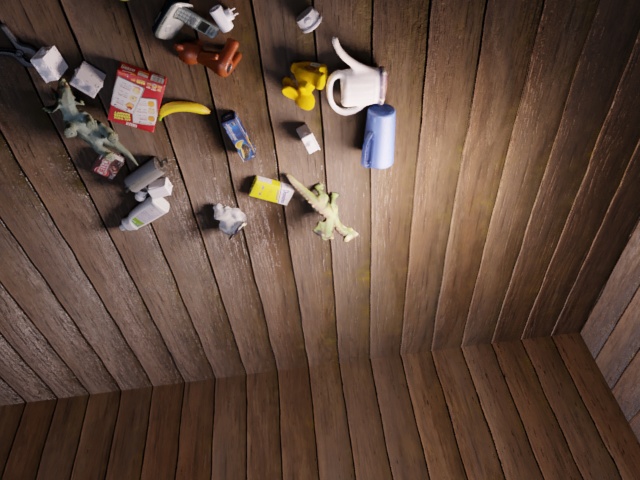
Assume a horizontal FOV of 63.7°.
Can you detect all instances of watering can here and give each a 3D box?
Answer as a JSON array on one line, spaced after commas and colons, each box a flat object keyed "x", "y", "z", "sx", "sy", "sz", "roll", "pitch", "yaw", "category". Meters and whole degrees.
[{"x": 0.135, "y": -0.582, "z": 1.848, "sx": 0.224, "sy": 0.106, "sz": 0.339, "roll": -6, "pitch": 146, "yaw": -3, "category": "watering can"}]

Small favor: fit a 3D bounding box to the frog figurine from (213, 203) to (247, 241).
[{"x": -0.410, "y": -0.099, "z": 2.293, "sx": 0.159, "sy": 0.125, "sz": 0.135, "roll": 45, "pitch": 132, "yaw": 1, "category": "frog figurine"}]

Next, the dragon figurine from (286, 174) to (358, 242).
[{"x": 0.007, "y": -0.112, "z": 2.226, "sx": 0.406, "sy": 0.249, "sz": 0.120, "roll": 26, "pitch": 131, "yaw": -33, "category": "dragon figurine"}]
